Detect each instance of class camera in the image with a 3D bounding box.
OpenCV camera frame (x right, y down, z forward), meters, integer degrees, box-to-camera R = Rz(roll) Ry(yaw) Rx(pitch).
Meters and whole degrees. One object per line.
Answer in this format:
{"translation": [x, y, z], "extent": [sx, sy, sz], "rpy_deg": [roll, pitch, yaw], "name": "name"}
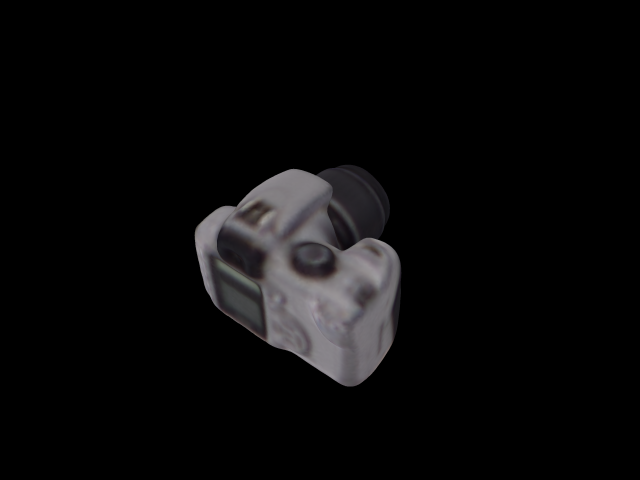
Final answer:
{"translation": [0.004, 0.001, 0.400], "extent": [0.142, 0.101, 0.137], "rpy_deg": [27, 49, 26], "name": "camera"}
